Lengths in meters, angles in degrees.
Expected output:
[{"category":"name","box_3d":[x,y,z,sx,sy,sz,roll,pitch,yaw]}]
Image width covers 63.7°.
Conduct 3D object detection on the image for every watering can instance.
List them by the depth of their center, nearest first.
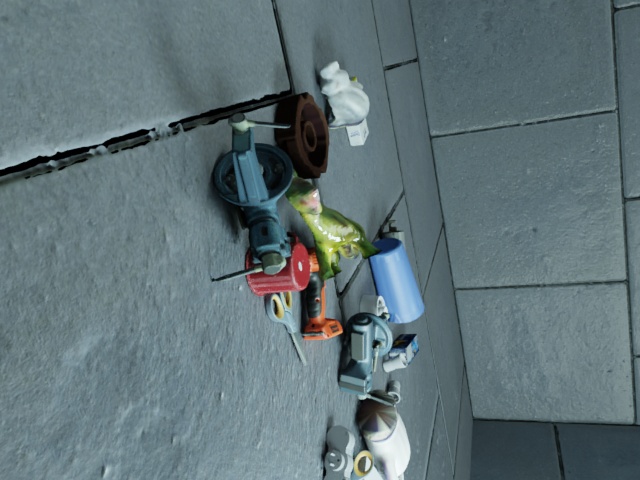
[{"category":"watering can","box_3d":[0.170,0.484,1.348,0.355,0.104,0.220,-88,160,-63]}]

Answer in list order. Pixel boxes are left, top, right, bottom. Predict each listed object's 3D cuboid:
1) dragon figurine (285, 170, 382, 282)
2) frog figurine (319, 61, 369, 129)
[{"category":"dragon figurine","box_3d":[0.003,-0.050,0.987,0.243,0.122,0.410,58,2,1]},{"category":"frog figurine","box_3d":[0.061,-0.366,1.281,0.140,0.123,0.156,-39,134,-44]}]
